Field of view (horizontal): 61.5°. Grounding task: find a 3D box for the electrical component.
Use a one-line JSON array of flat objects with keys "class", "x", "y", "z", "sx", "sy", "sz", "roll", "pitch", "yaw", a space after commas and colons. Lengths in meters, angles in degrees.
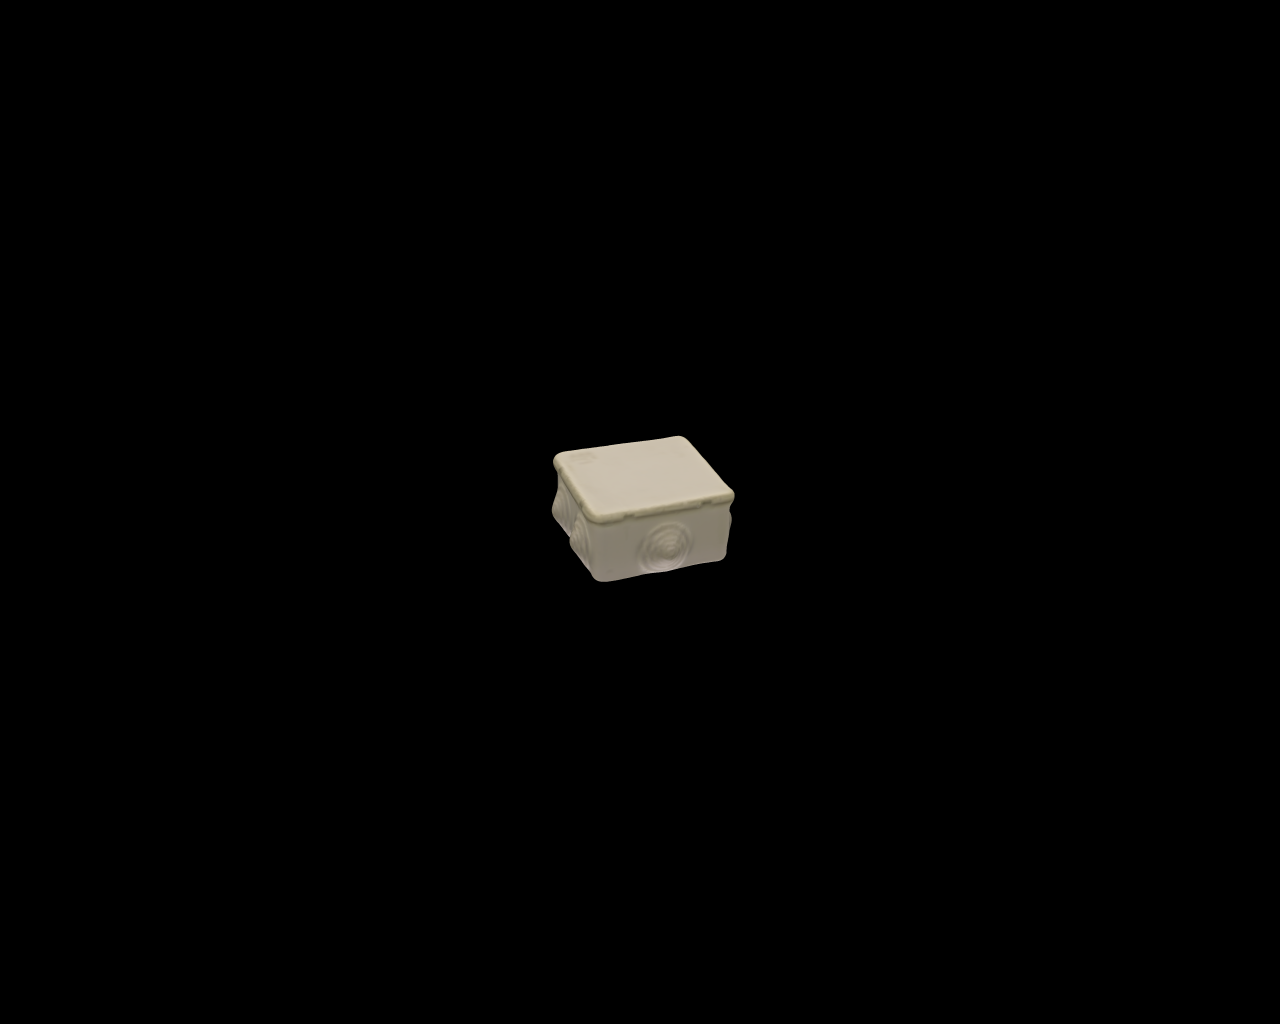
[{"class": "electrical component", "x": 0.001, "y": -0.003, "z": 0.650, "sx": 0.100, "sy": 0.048, "sz": 0.100, "roll": -9, "pitch": 30, "yaw": -16}]
